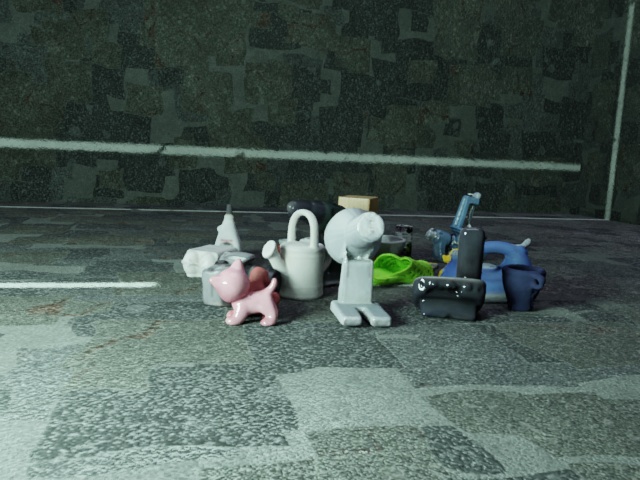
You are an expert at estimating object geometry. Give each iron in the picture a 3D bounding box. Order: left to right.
[{"bbox_3d":[0.379,0.066,1.326,0.259,0.141,0.118,0,9,-14],"label":"iron"}]

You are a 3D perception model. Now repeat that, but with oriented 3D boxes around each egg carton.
[{"bbox_3d":[-0.273,0.055,1.456,0.107,0.069,0.151,6,9,21],"label":"egg carton"}]

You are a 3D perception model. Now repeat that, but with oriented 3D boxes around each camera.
[{"bbox_3d":[-0.160,0.080,1.212,0.136,0.101,0.143,5,9,18],"label":"camera"}]

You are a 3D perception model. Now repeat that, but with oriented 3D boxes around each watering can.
[{"bbox_3d":[-0.044,0.030,1.267,0.100,0.194,0.173,7,10,29],"label":"watering can"}]

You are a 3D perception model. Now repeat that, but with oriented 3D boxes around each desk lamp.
[{"bbox_3d":[0.080,0.044,1.140,0.118,0.213,0.203,1,9,-11],"label":"desk lamp"}]

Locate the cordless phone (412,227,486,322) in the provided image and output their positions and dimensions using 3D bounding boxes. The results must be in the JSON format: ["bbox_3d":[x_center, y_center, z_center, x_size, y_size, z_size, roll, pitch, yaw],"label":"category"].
[{"bbox_3d":[0.265,0.063,1.164,0.147,0.185,0.094,3,9,3],"label":"cordless phone"}]

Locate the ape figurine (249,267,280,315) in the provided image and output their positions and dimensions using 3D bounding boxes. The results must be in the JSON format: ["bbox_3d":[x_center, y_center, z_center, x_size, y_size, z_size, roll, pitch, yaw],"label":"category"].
[{"bbox_3d":[-0.119,0.099,1.128,0.076,0.092,0.077,-3,10,-34],"label":"ape figurine"}]

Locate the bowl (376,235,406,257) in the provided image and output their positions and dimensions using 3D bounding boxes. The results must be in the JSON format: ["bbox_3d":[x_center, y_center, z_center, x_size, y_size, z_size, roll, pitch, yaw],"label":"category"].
[{"bbox_3d":[0.178,0.029,1.745,0.167,0.075,0.167,2,8,0],"label":"bowl"}]

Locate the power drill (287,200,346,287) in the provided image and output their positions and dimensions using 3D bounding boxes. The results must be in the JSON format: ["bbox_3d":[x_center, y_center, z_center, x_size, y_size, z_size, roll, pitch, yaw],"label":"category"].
[{"bbox_3d":[0.013,0.005,1.401,0.230,0.208,0.075,-5,11,-40],"label":"power drill"}]

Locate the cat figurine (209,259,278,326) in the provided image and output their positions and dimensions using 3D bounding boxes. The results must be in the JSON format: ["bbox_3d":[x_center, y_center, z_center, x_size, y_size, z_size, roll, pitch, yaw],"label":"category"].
[{"bbox_3d":[-0.139,0.095,1.060,0.128,0.118,0.067,1,9,-7],"label":"cat figurine"}]

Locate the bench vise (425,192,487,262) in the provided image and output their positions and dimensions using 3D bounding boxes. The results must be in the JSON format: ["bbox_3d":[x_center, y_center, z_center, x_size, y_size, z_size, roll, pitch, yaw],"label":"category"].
[{"bbox_3d":[0.439,-0.039,1.784,0.208,0.220,0.121,-4,10,-35],"label":"bench vise"}]

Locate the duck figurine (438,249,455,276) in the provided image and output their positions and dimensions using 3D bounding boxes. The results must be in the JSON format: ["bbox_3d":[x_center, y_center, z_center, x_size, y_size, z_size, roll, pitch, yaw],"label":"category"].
[{"bbox_3d":[0.367,0.066,1.507,0.104,0.086,0.078,6,9,21],"label":"duck figurine"}]

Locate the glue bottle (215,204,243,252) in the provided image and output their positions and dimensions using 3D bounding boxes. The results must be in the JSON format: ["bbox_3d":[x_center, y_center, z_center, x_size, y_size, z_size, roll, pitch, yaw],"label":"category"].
[{"bbox_3d":[-0.249,-0.011,1.556,0.078,0.173,0.037,3,9,1],"label":"glue bottle"}]

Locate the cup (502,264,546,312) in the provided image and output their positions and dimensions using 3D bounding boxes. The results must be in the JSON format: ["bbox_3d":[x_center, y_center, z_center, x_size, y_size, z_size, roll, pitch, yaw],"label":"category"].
[{"bbox_3d":[0.439,0.107,1.222,0.092,0.095,0.117,0,9,-15],"label":"cup"}]
